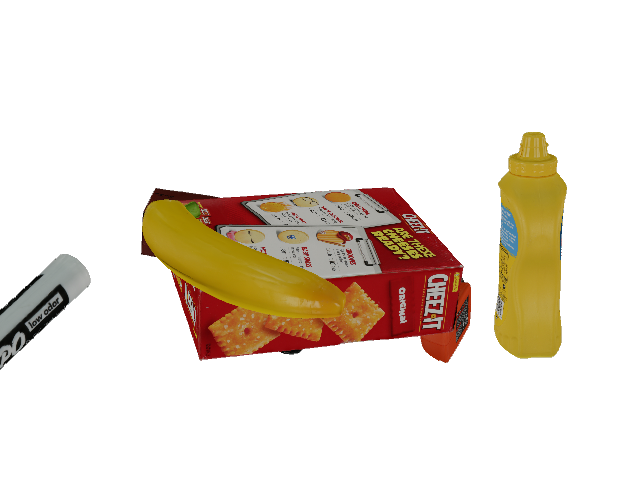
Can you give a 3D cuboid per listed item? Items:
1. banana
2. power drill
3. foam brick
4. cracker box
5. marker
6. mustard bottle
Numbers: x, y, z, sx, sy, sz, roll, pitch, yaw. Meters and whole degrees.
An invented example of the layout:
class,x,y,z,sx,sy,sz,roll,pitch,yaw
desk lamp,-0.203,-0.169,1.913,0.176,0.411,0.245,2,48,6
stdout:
class,x,y,z,sx,sy,sz,roll,pitch,yaw
banana,-0.065,0.007,0.687,0.069,0.037,0.198,-16,30,-30
power drill,0.058,0.080,1.151,0.188,0.057,0.184,10,29,22
foam brick,-0.137,-0.014,1.081,0.078,0.051,0.053,9,31,3
cracker box,-0.013,0.023,0.893,0.213,0.072,0.164,-4,27,-17
marker,-0.140,0.048,0.441,0.020,0.020,0.121,0,36,39
mustard bottle,0.184,0.000,0.938,0.058,0.192,0.096,-1,18,3
